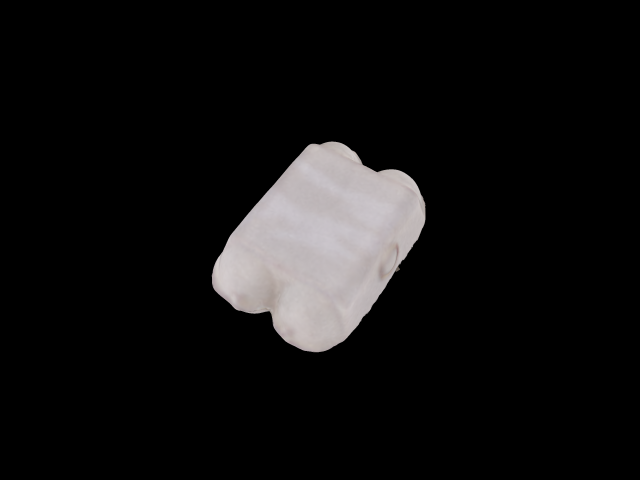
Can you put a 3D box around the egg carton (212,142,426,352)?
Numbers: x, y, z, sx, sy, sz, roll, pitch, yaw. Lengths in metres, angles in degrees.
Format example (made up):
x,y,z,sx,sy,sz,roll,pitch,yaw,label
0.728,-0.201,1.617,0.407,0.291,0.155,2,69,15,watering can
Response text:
x,y,z,sx,sy,sz,roll,pitch,yaw,label
0.004,0.001,0.400,0.107,0.069,0.150,28,62,16,egg carton
